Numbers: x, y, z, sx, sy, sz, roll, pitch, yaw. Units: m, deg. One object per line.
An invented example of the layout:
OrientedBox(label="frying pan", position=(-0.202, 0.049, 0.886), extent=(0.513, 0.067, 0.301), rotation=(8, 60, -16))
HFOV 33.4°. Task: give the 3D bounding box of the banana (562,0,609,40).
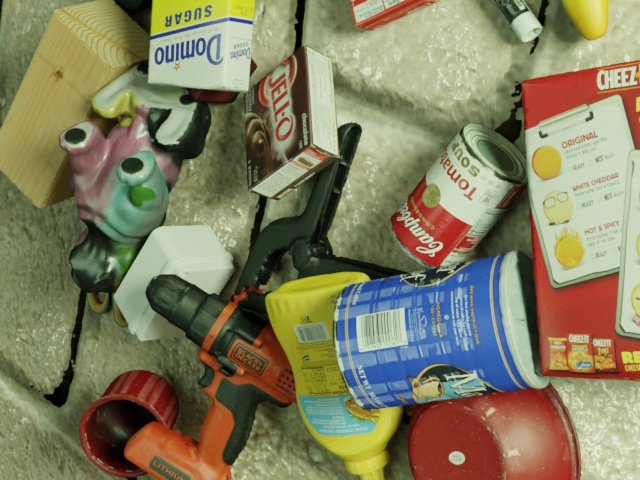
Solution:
OrientedBox(label="banana", position=(0.198, -0.245, 0.754), extent=(0.070, 0.037, 0.198), rotation=(30, 113, 39))

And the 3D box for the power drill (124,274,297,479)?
OrientedBox(label="power drill", position=(-0.113, 0.143, 1.009), extent=(0.184, 0.057, 0.188), rotation=(32, 111, 5))

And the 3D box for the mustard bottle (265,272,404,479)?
OrientedBox(label="mustard bottle", position=(0.022, 0.126, 0.922), extent=(0.096, 0.058, 0.191), rotation=(-10, 103, 32))

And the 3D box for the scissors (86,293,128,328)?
OrientedBox(label="scissors", position=(-0.239, 0.000, 1.198), extent=(0.096, 0.016, 0.202), rotation=(-12, 85, 43))

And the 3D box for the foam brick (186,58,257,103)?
OrientedBox(label="foam brick", position=(-0.109, -0.177, 1.035), extent=(0.078, 0.052, 0.051), rotation=(54, 126, 23))

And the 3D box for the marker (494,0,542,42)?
OrientedBox(label="marker", position=(0.133, -0.205, 0.830), extent=(0.020, 0.020, 0.121), rotation=(-45, 64, 36))

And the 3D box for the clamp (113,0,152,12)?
OrientedBox(label="clamp", position=(-0.220, -0.282, 1.135), extent=(0.172, 0.039, 0.120), rotation=(-28, 90, 35))

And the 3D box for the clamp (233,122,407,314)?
OrientedBox(label="clamp", position=(-0.006, 0.001, 0.968), extent=(0.210, 0.036, 0.164), rotation=(-26, 76, 38))

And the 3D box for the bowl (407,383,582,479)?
OrientedBox(label="bowl", position=(0.124, 0.171, 0.851), extent=(0.162, 0.055, 0.162), rotation=(5, 97, 42))

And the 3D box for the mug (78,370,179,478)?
OrientedBox(label="mug", position=(-0.187, 0.196, 1.112), extent=(0.093, 0.081, 0.117), rotation=(-34, 101, 14))

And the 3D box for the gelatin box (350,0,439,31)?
OrientedBox(label="gelatin box", position=(0.056, -0.229, 0.892), extent=(0.073, 0.030, 0.089), rotation=(-16, 83, 41))

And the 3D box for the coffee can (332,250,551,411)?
OrientedBox(label="coffee can", position=(0.095, 0.071, 0.812), extent=(0.140, 0.102, 0.103), rotation=(-13, 85, 26))

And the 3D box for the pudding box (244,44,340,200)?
OrientedBox(label="pudding box", position=(-0.027, -0.104, 0.953), extent=(0.090, 0.039, 0.113), rotation=(-33, 52, 41))

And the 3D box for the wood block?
OrientedBox(label="wood block", position=(-0.261, -0.143, 1.135), extent=(0.091, 0.090, 0.206), rotation=(45, 126, 10))

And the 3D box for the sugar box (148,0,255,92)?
OrientedBox(label="sugar box", position=(-0.105, -0.225, 0.964), extent=(0.093, 0.048, 0.176), rotation=(9, 97, 32))

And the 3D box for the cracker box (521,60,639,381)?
OrientedBox(label="cracker box", position=(0.230, -0.013, 0.725), extent=(0.164, 0.071, 0.214), rotation=(-3, 91, 42))

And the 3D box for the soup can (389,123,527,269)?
OrientedBox(label="soup can", position=(0.110, -0.032, 0.836), extent=(0.068, 0.068, 0.102), rotation=(54, 125, 25))
